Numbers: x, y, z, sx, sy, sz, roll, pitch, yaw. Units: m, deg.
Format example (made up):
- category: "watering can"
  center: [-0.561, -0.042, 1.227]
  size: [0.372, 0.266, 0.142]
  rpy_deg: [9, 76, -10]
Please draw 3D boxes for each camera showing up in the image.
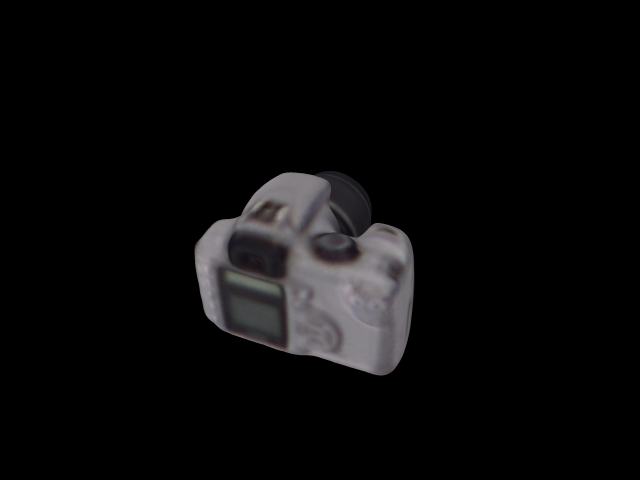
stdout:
- category: "camera"
  center: [0.004, 0.001, 0.400]
  size: [0.143, 0.101, 0.137]
  rpy_deg: [13, 38, 18]
